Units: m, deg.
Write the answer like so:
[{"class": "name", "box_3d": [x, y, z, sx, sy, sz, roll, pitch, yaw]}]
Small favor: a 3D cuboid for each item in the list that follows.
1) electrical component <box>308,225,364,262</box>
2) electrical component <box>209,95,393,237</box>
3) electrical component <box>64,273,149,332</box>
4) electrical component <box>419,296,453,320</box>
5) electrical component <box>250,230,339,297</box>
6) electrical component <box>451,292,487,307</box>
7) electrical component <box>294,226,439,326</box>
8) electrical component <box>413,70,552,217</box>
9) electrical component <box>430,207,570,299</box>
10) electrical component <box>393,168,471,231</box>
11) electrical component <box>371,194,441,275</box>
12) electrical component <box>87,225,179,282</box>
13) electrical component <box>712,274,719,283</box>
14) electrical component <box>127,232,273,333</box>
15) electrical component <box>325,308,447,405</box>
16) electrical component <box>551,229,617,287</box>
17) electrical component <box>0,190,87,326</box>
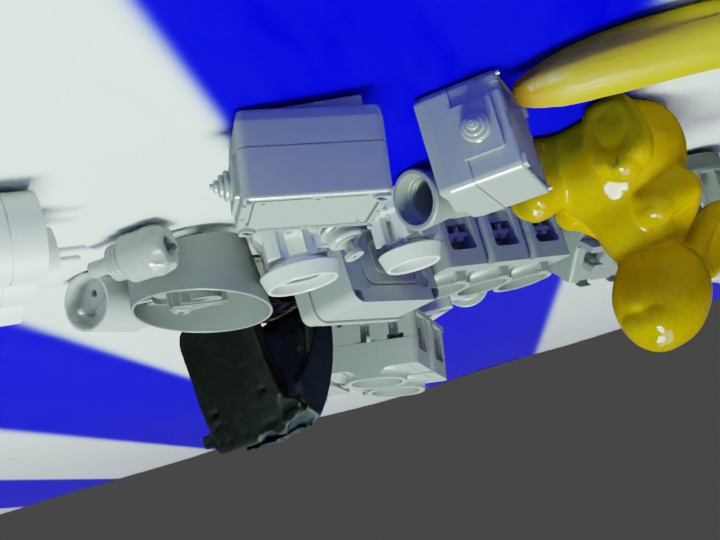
[{"class": "electrical component", "box_3d": [-0.021, -0.041, 0.651, 0.040, 0.078, 0.040, -27, 164, -8]}, {"class": "electrical component", "box_3d": [-0.036, -0.058, 0.597, 0.096, 0.061, 0.061, -4, 166, -12]}, {"class": "electrical component", "box_3d": [-0.179, 0.026, 0.816, 0.043, 0.043, 0.081, -22, 167, 26]}, {"class": "electrical component", "box_3d": [0.021, 0.035, 1.076, 0.109, 0.056, 0.109, -10, 167, -23]}, {"class": "electrical component", "box_3d": [-0.047, -0.016, 0.763, 0.058, 0.057, 0.078, -13, 168, -10]}, {"class": "electrical component", "box_3d": [0.106, 0.010, 1.099, 0.066, 0.048, 0.055, -17, 160, 6]}, {"class": "electrical component", "box_3d": [0.000, 0.000, 0.844, 0.057, 0.078, 0.113, -28, 163, 35]}, {"class": "electrical component", "box_3d": [0.069, -0.073, 0.640, 0.061, 0.061, 0.096, -19, 167, 17]}, {"class": "electrical component", "box_3d": [0.098, -0.014, 0.940, 0.150, 0.061, 0.089, -6, 165, -38]}, {"class": "electrical component", "box_3d": [0.062, -0.054, 0.771, 0.065, 0.044, 0.044, -11, 168, -41]}, {"class": "electrical component", "box_3d": [0.033, -0.029, 0.807, 0.048, 0.055, 0.066, -25, 165, 36]}, {"class": "electrical component", "box_3d": [-0.154, -0.008, 0.721, 0.061, 0.035, 0.035, -17, 168, 17]}, {"class": "electrical component", "box_3d": [0.367, -0.041, 1.072, 0.100, 0.099, 0.048, -20, 180, 17]}, {"class": "electrical component", "box_3d": [-0.119, 0.012, 0.781, 0.099, 0.064, 0.099, -15, 168, -3]}, {"class": "electrical component", "box_3d": [-0.023, 0.085, 0.995, 0.186, 0.060, 0.105, -10, 163, 17]}, {"class": "electrical component", "box_3d": [0.233, -0.026, 1.019, 0.121, 0.063, 0.079, -7, -154, -33]}, {"class": "electrical component", "box_3d": [-0.199, -0.005, 0.634, 0.074, 0.052, 0.138, -9, 166, -29]}]
